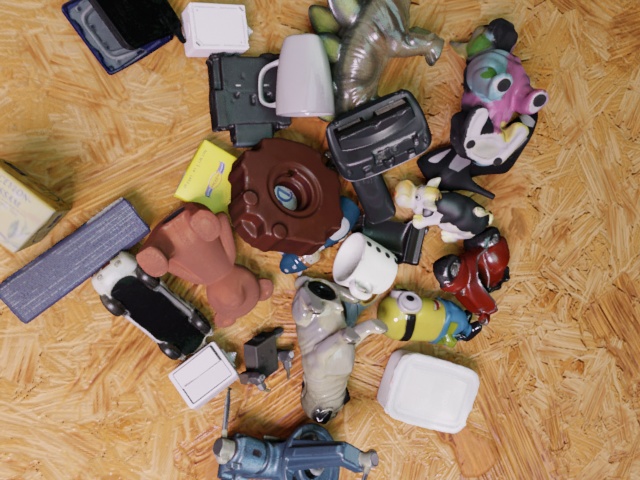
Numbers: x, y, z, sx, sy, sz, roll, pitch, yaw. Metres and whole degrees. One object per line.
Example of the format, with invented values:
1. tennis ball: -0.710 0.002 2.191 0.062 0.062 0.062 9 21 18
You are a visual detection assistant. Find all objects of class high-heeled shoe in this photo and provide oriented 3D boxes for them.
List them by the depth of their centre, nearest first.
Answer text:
1. high-heeled shoe: 0.278 -0.170 0.941 0.145 0.086 0.249 31 63 11

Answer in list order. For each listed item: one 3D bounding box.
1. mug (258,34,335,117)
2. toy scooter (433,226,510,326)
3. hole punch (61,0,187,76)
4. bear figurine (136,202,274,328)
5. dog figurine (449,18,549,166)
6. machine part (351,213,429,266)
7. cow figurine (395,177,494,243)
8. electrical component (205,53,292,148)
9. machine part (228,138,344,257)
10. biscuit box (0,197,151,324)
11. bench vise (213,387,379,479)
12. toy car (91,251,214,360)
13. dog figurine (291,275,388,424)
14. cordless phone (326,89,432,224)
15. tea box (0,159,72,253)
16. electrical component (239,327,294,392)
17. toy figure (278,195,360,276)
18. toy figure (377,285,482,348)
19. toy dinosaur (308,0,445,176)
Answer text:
1. mug: -0.032 -0.227 0.748 0.110 0.081 0.107 4 99 20
2. toy scooter: 0.273 0.064 0.913 0.184 0.075 0.135 -30 92 -37
3. hole punch: -0.266 -0.299 0.723 0.142 0.092 0.116 54 47 -13
4. bear figurine: -0.149 0.047 0.750 0.120 0.132 0.195 -32 110 -1
5. dog figurine: 0.265 -0.248 0.874 0.108 0.219 0.191 12 129 -17
6. machine part: 0.115 -0.004 0.896 0.139 0.039 0.084 17 93 -21
7. cow figurine: 0.202 -0.052 0.874 0.167 0.098 0.068 23 71 -35
8. electrical component: -0.104 -0.204 0.793 0.115 0.058 0.134 -8 96 -17
9. machine part: -0.046 -0.063 0.766 0.179 0.056 0.179 14 62 -28
10. biscuit box: -0.331 0.024 0.727 0.203 0.059 0.062 -39 106 -14
11. bench vise: -0.030 0.315 0.780 0.223 0.241 0.129 44 44 -29
12. toy car: -0.228 0.098 0.753 0.073 0.056 0.201 -42 127 -6
13. dog figurine: -0.008 0.172 0.846 0.121 0.172 0.190 4 124 -41
14. cordless phone: 0.102 -0.113 0.798 0.147 0.089 0.184 -23 121 7
15. tea box: -0.370 -0.044 0.650 0.098 0.170 0.068 43 81 -19
16. electrical component: -0.079 0.183 0.816 0.102 0.045 0.078 -16 110 -58
17. toy figure: -0.003 -0.004 0.844 0.064 0.058 0.154 43 81 2
18. toy figure: 0.183 0.137 0.908 0.180 0.082 0.089 18 87 -23
19. toy dinosaur: 0.082 -0.311 0.807 0.198 0.105 0.471 19 98 -18
